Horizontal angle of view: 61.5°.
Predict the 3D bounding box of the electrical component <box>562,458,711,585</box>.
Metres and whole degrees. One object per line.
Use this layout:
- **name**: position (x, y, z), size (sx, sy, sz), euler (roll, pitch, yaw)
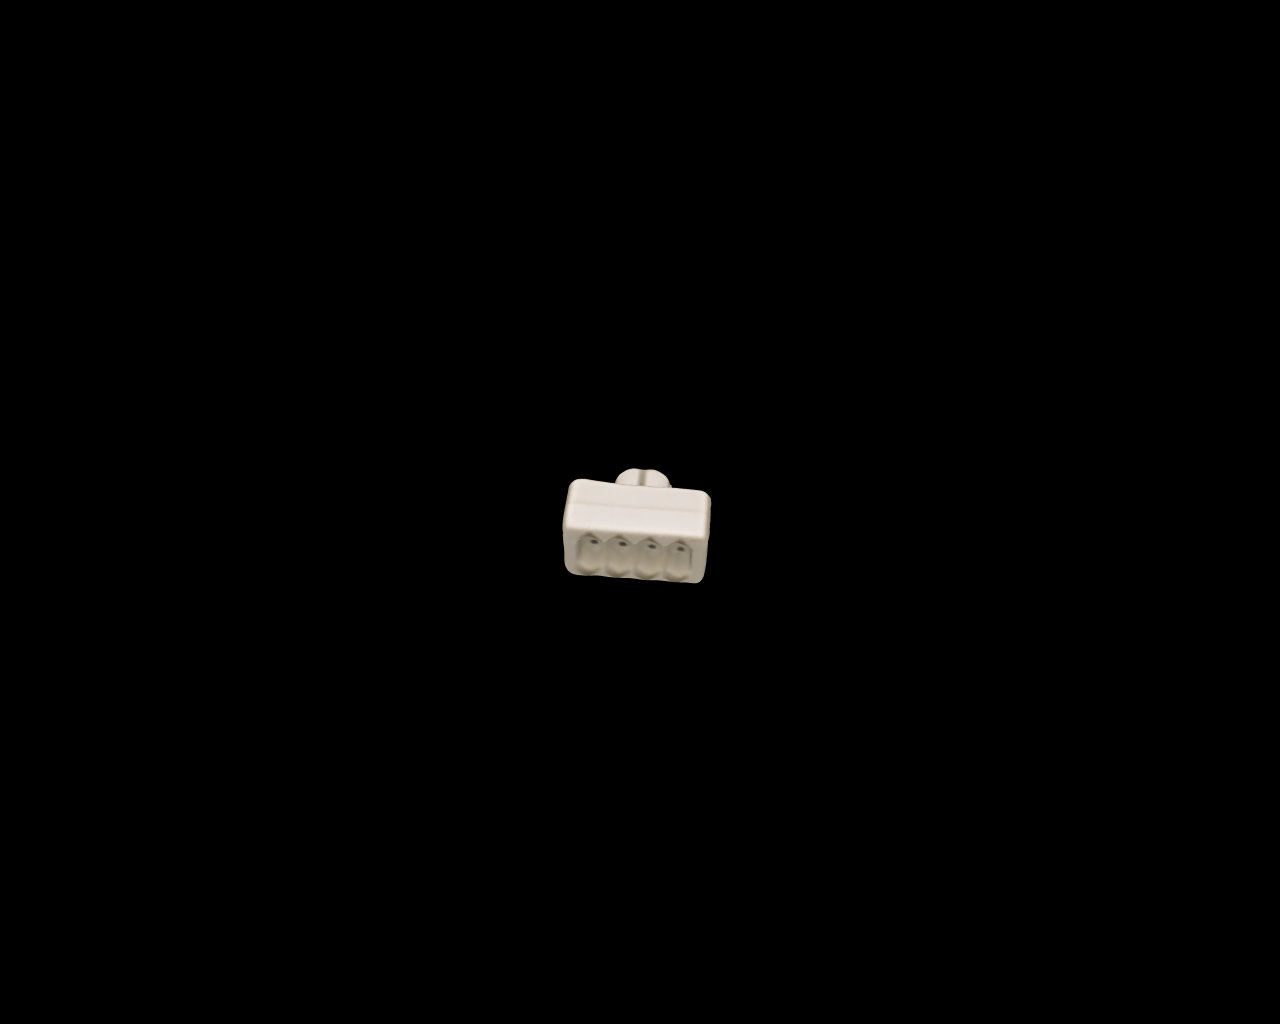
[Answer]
- **electrical component**: position (0.001, -0.003, 0.650), size (0.083, 0.076, 0.047), euler (5, -37, 4)
